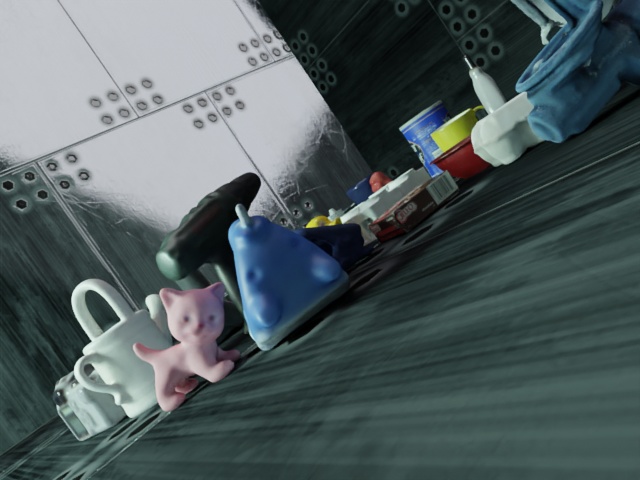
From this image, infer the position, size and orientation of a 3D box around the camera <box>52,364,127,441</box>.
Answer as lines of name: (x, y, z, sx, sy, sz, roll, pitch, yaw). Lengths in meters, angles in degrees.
camera: (-0.334, 0.230, 0.905, 0.143, 0.101, 0.137, -32, 4, 41)

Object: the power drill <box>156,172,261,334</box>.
power drill: (-0.120, 0.022, 0.854, 0.075, 0.208, 0.230, -31, 4, 44)

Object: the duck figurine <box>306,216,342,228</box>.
duck figurine: (0.009, 0.003, 0.948, 0.104, 0.086, 0.078, -33, 3, 31)

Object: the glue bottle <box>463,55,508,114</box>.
glue bottle: (0.301, -0.251, 1.004, 0.037, 0.173, 0.078, -33, 3, 25)

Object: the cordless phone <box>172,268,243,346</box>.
cordless phone: (-0.227, 0.101, 1.002, 0.147, 0.185, 0.094, -32, 4, 42)

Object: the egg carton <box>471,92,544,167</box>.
egg carton: (0.283, -0.165, 0.789, 0.150, 0.069, 0.107, -34, 3, 2)

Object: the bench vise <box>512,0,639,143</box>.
bench vise: (0.282, -0.247, 0.643, 0.208, 0.220, 0.121, -35, 3, -16)

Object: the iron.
iron: (-0.064, 0.034, 0.667, 0.119, 0.141, 0.258, -35, 3, -14)

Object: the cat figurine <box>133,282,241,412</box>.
cat figurine: (-0.150, 0.108, 0.646, 0.128, 0.118, 0.067, -34, 3, 6)

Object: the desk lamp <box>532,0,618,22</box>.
desk lamp: (0.404, -0.332, 0.753, 0.203, 0.213, 0.118, -34, 3, 10)

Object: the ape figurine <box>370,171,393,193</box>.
ape figurine: (0.139, -0.103, 1.221, 0.076, 0.092, 0.077, -35, 3, -11)

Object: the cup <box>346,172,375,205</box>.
cup: (0.123, -0.104, 1.403, 0.092, 0.095, 0.117, -34, 3, -4)

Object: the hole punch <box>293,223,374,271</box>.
hole punch: (0.004, 0.011, 0.808, 0.101, 0.091, 0.108, -36, 3, -30)

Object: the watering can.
watering can: (-0.276, 0.139, 0.811, 0.101, 0.194, 0.173, -33, 3, 13)
